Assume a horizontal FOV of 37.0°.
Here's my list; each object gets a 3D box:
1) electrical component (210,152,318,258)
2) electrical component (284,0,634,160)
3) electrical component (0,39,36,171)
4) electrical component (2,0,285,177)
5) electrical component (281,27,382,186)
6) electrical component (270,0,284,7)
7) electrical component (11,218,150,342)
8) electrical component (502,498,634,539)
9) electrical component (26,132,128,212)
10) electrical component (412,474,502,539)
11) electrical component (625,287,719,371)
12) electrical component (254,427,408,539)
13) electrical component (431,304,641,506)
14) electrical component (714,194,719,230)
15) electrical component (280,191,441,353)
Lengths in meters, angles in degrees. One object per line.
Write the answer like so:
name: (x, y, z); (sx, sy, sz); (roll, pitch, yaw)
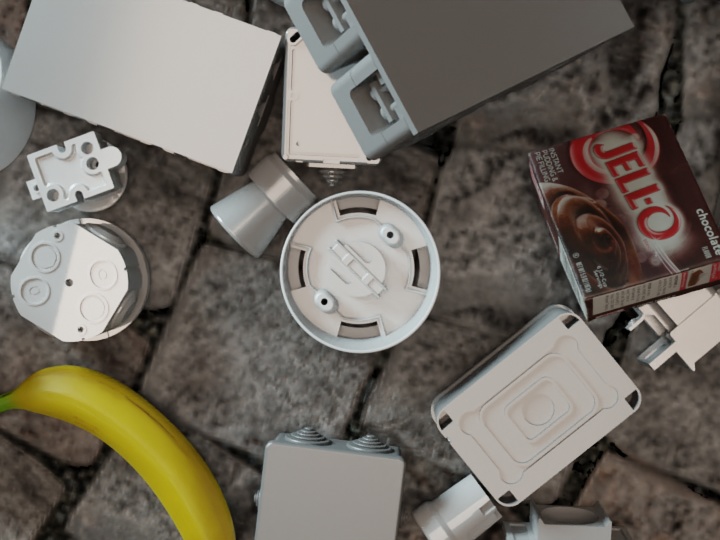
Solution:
electrical component: (-0.061, -0.042, 0.686); (0.055, 0.045, 0.045); (-43, 90, 2)
electrical component: (0.059, -0.148, 0.629); (0.186, 0.060, 0.105); (-29, 92, -32)
electrical component: (-0.264, -0.113, 0.692); (0.099, 0.064, 0.099); (-1, 79, 3)
electrical component: (-0.131, -0.126, 0.676); (0.150, 0.061, 0.089); (20, 93, 1)
electrical component: (-0.015, -0.101, 0.677); (0.062, 0.061, 0.096); (3, 98, 1)
electrical component: (-0.025, -0.202, 0.679); (0.077, 0.043, 0.079); (21, 92, 1)
electrical component: (-0.179, 0.007, 0.688); (0.080, 0.051, 0.080); (0, 92, 2)
electrical component: (0.133, 0.184, 0.690); (0.081, 0.042, 0.063); (3, 94, 2)
electrical component: (-0.176, -0.061, 0.683); (0.066, 0.055, 0.048); (-20, 92, 3)
electrical component: (0.063, 0.159, 0.693); (0.046, 0.040, 0.040); (-36, 91, -2)
electrical component: (0.203, 0.024, 0.681); (0.081, 0.042, 0.063); (-41, 89, 2)
electrical component: (-0.019, 0.154, 0.690); (0.100, 0.048, 0.099); (7, 92, 2)
electrical component: (0.109, 0.083, 0.679); (0.113, 0.057, 0.078); (-39, 91, 3)
electrical component: (0.288, -0.099, 0.639); (0.105, 0.060, 0.186); (8, 113, 2)
electrical component: (0.000, 0.000, 0.675); (0.099, 0.064, 0.099); (0, 92, 2)
